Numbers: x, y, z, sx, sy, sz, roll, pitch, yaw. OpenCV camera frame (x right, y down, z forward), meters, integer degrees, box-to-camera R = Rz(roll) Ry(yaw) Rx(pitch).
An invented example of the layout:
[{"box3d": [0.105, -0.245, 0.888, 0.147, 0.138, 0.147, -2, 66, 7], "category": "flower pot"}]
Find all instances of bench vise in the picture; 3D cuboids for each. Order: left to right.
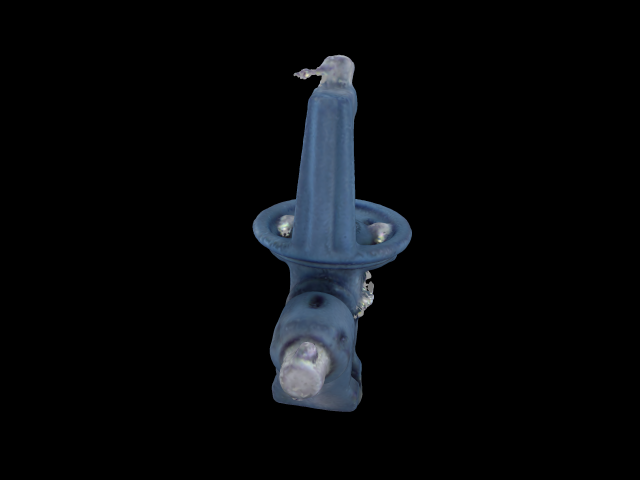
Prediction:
[{"box3d": [0.016, 0.000, 0.401, 0.121, 0.220, 0.207, -6, 40, -7], "category": "bench vise"}]
